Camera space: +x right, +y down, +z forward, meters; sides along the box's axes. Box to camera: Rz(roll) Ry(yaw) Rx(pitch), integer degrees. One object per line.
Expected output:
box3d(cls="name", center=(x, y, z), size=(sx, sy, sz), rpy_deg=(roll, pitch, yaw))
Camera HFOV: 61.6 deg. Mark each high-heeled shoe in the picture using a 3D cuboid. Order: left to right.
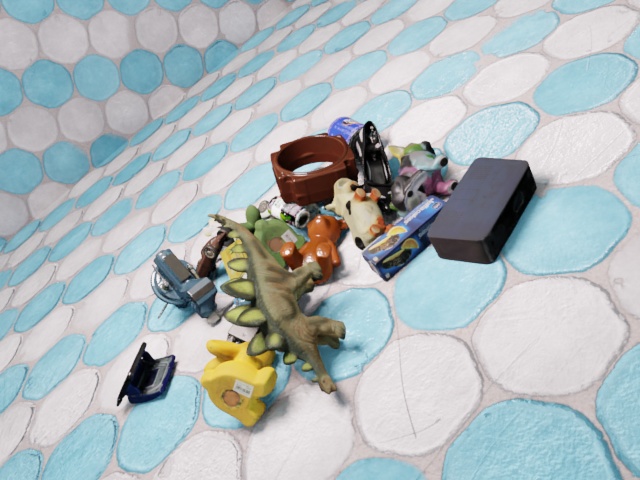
box3d(cls="high-heeled shoe", center=(0.140, -0.177, 1.278), size=(0.086, 0.145, 0.249), rpy_deg=(-4, 34, -13))

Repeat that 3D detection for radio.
box3d(cls="radio", center=(0.324, -0.062, 1.064), size=(0.131, 0.073, 0.229), rpy_deg=(10, 57, 46))

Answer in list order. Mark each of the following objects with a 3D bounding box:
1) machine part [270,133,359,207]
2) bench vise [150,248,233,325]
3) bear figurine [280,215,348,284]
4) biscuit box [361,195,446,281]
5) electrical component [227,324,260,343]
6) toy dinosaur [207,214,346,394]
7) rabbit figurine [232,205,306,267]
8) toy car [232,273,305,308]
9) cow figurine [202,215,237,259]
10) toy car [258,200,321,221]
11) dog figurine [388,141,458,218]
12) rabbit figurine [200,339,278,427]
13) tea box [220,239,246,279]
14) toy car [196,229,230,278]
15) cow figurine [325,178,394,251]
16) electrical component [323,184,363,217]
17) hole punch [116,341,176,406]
box3d(cls="machine part", center=(-0.017, -0.183, 1.349), size=(0.201, 0.087, 0.202), rpy_deg=(-16, 40, -4))
box3d(cls="bench vise", center=(-0.340, 0.132, 1.357), size=(0.129, 0.223, 0.240), rpy_deg=(-54, 8, -32))
box3d(cls="bear figurine", center=(-0.002, -0.001, 1.233), size=(0.120, 0.131, 0.196), rpy_deg=(4, 53, 18))
box3d(cls="biscuit box", center=(0.187, -0.006, 1.124), size=(0.203, 0.062, 0.059), rpy_deg=(-40, 35, -6))
box3d(cls="electrical component", center=(-0.169, 0.203, 1.207), size=(0.078, 0.045, 0.102), rpy_deg=(15, 57, 16))
box3d(cls="toy dinosaur", center=(-0.091, 0.104, 1.057), size=(0.198, 0.105, 0.472), rpy_deg=(-12, 50, -23))
box3d(cls="rabbit figurine", center=(-0.145, -0.004, 1.359), size=(0.121, 0.159, 0.170), rpy_deg=(-55, 22, -10))
box3d(cls="toy car", center=(-0.120, 0.102, 1.185), size=(0.162, 0.102, 0.109), rpy_deg=(-16, 4, -22))
box3d(cls="cow figurine", center=(-0.283, -0.018, 1.546), size=(0.098, 0.068, 0.167), rpy_deg=(-22, 39, 10))
box3d(cls="toy car", center=(-0.089, -0.075, 1.434), size=(0.202, 0.073, 0.056), rpy_deg=(-4, 68, 38))
box3d(cls="dog figurine", center=(0.209, -0.150, 1.244), size=(0.191, 0.108, 0.219), rpy_deg=(-41, 30, -2))
box3d(cls="rabbit figurine", center=(-0.153, 0.258, 1.058), size=(0.163, 0.121, 0.173), rpy_deg=(15, 26, 12))
box3d(cls="tea box", center=(-0.177, 0.081, 1.309), size=(0.068, 0.098, 0.170), rpy_deg=(-38, 32, -2))
box3d(cls="toy car", center=(-0.292, 0.047, 1.410), size=(0.202, 0.053, 0.089), rpy_deg=(-58, -1, 44))
box3d(cls="cow figurine", center=(0.086, -0.059, 1.220), size=(0.127, 0.085, 0.195), rpy_deg=(-51, 52, 43))
box3d(cls="electrical component", center=(0.074, -0.104, 1.347), size=(0.119, 0.047, 0.075), rpy_deg=(-22, 29, -28))
box3d(cls="hole punch", center=(-0.405, 0.316, 1.254), size=(0.115, 0.092, 0.142), rpy_deg=(-49, 24, 39))
